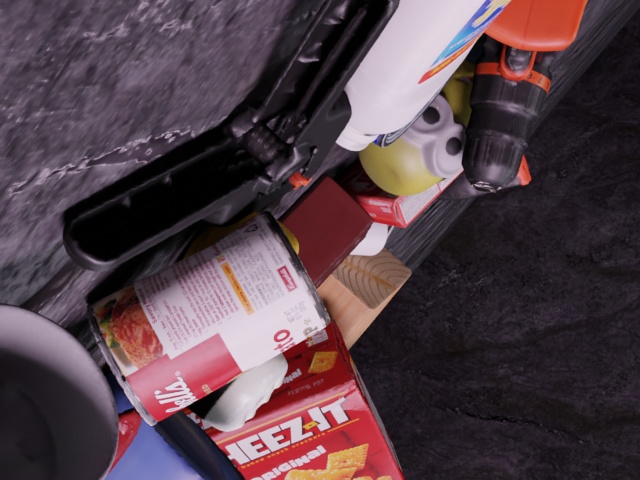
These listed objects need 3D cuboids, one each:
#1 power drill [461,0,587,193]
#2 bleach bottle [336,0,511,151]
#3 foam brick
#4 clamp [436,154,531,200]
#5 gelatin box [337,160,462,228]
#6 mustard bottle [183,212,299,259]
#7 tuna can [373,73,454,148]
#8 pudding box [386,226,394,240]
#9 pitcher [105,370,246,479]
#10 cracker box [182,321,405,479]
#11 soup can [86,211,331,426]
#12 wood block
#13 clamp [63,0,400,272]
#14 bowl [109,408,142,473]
[{"bbox_3d":[0.126,-0.129,0.661,0.187,0.057,0.184,51,51,-83],"label":"power drill"},{"bbox_3d":[0.074,-0.136,0.525,0.102,0.068,0.251,-40,171,-44],"label":"bleach bottle"},{"bbox_3d":[-0.005,0.001,0.794,0.078,0.051,0.053,-46,172,-16],"label":"foam brick"},{"bbox_3d":[0.117,-0.061,0.918,0.172,0.039,0.120,-3,-151,45],"label":"clamp"},{"bbox_3d":[0.061,-0.050,0.847,0.089,0.073,0.030,-43,127,-30],"label":"gelatin box"},{"bbox_3d":[-0.054,0.033,0.653,0.096,0.058,0.192,-46,171,-20],"label":"mustard bottle"},{"bbox_3d":[0.055,-0.101,0.689,0.086,0.034,0.086,-47,172,-9],"label":"tuna can"},{"bbox_3d":[0.039,0.006,1.081,0.090,0.039,0.114,-58,180,-28],"label":"pudding box"},{"bbox_3d":[-0.158,0.209,0.657,0.243,0.145,0.149,-45,175,-3],"label":"pitcher"},{"bbox_3d":[-0.027,0.180,0.931,0.164,0.072,0.213,-23,141,1],"label":"cracker box"},{"bbox_3d":[-0.055,0.037,0.530,0.102,0.068,0.068,-29,170,-5],"label":"soup can"},{"bbox_3d":[-0.020,0.084,0.978,0.206,0.091,0.090,-53,171,34],"label":"wood block"},{"bbox_3d":[-0.020,-0.050,0.493,0.165,0.036,0.210,-41,175,9],"label":"clamp"},{"bbox_3d":[-0.162,0.126,0.517,0.162,0.055,0.162,-47,172,-9],"label":"bowl"}]
